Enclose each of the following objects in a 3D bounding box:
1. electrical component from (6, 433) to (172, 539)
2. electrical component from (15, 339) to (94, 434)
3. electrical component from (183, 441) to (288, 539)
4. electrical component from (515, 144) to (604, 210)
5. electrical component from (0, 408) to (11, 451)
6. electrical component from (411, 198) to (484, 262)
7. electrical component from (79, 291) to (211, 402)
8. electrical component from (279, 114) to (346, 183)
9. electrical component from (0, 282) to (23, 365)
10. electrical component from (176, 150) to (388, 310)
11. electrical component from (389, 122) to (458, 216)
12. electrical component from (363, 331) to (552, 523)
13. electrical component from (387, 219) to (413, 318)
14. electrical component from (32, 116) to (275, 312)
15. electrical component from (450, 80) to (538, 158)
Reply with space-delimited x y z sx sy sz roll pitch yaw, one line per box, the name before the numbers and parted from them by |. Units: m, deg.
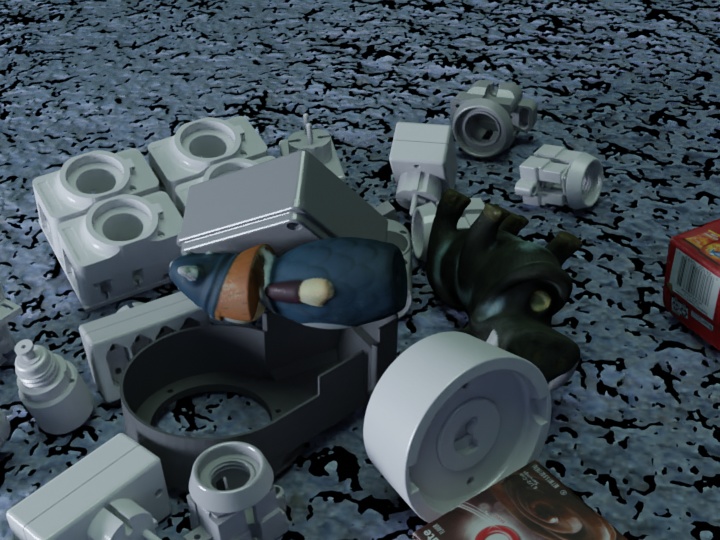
electrical component | -0.142 0.147 0.615 0.076 0.047 0.083 24 44 35
electrical component | -0.205 0.074 0.706 0.040 0.078 0.040 -7 47 8
electrical component | -0.072 0.133 0.621 0.066 0.055 0.048 -29 42 -31
electrical component | 0.172 -0.078 0.911 0.055 0.048 0.066 14 38 36
electrical component | -0.255 0.110 0.675 0.055 0.055 0.047 2 39 8
electrical component | 0.072 -0.030 0.852 0.055 0.048 0.066 -2 34 -11
electrical component | -0.155 0.046 0.764 0.083 0.047 0.076 -19 25 -21
electrical component | -0.043 -0.098 0.934 0.047 0.075 0.083 -9 35 -7
electrical component | -0.306 0.056 0.750 0.079 0.063 0.121 21 42 32
electrical component | -0.052 -0.024 0.758 0.109 0.109 0.056 -14 57 31
electrical component | 0.051 -0.074 0.908 0.047 0.065 0.076 6 65 14
electrical component | 0.052 0.088 0.632 0.108 0.108 0.060 -24 33 -26
electrical component | 0.000 0.000 0.816 0.079 0.044 0.077 -3 35 4
electrical component | -0.155 -0.053 0.871 0.186 0.060 0.105 -21 55 -23
electrical component | 0.118 -0.139 0.994 0.078 0.058 0.057 10 35 20
